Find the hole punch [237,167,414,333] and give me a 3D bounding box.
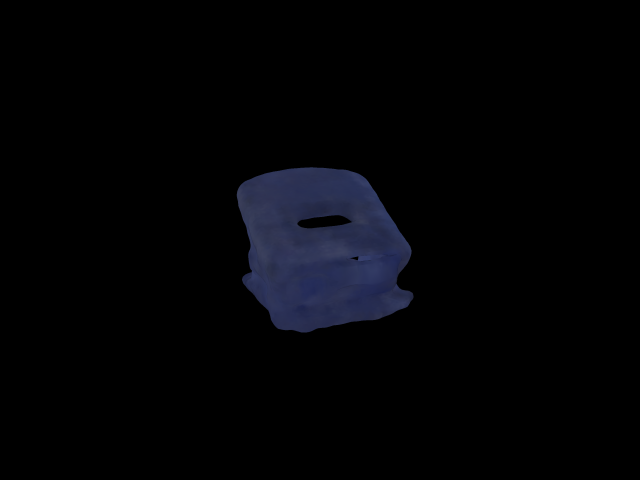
[{"bbox_3d":[0.004,0.001,0.400,0.109,0.091,0.100,-8,20,-22],"label":"hole punch"}]
